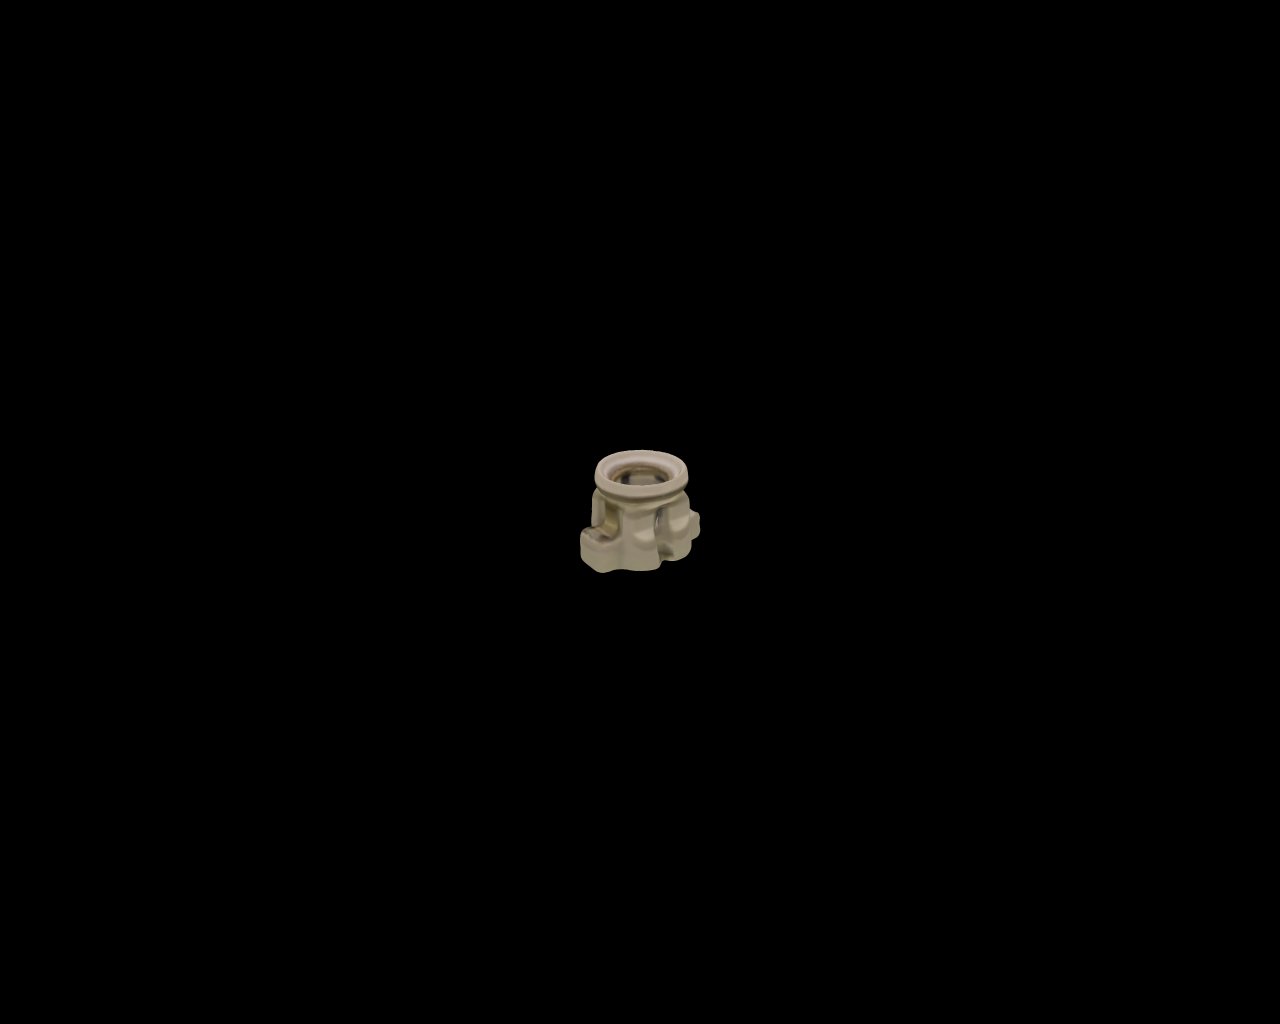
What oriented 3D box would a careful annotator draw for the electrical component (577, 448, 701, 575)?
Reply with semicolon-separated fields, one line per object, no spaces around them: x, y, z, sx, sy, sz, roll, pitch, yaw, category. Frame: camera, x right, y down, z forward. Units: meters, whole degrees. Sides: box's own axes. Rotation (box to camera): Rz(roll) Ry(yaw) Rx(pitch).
0.001;-0.003;0.650;0.078;0.056;0.058;-18;32;-31;electrical component
